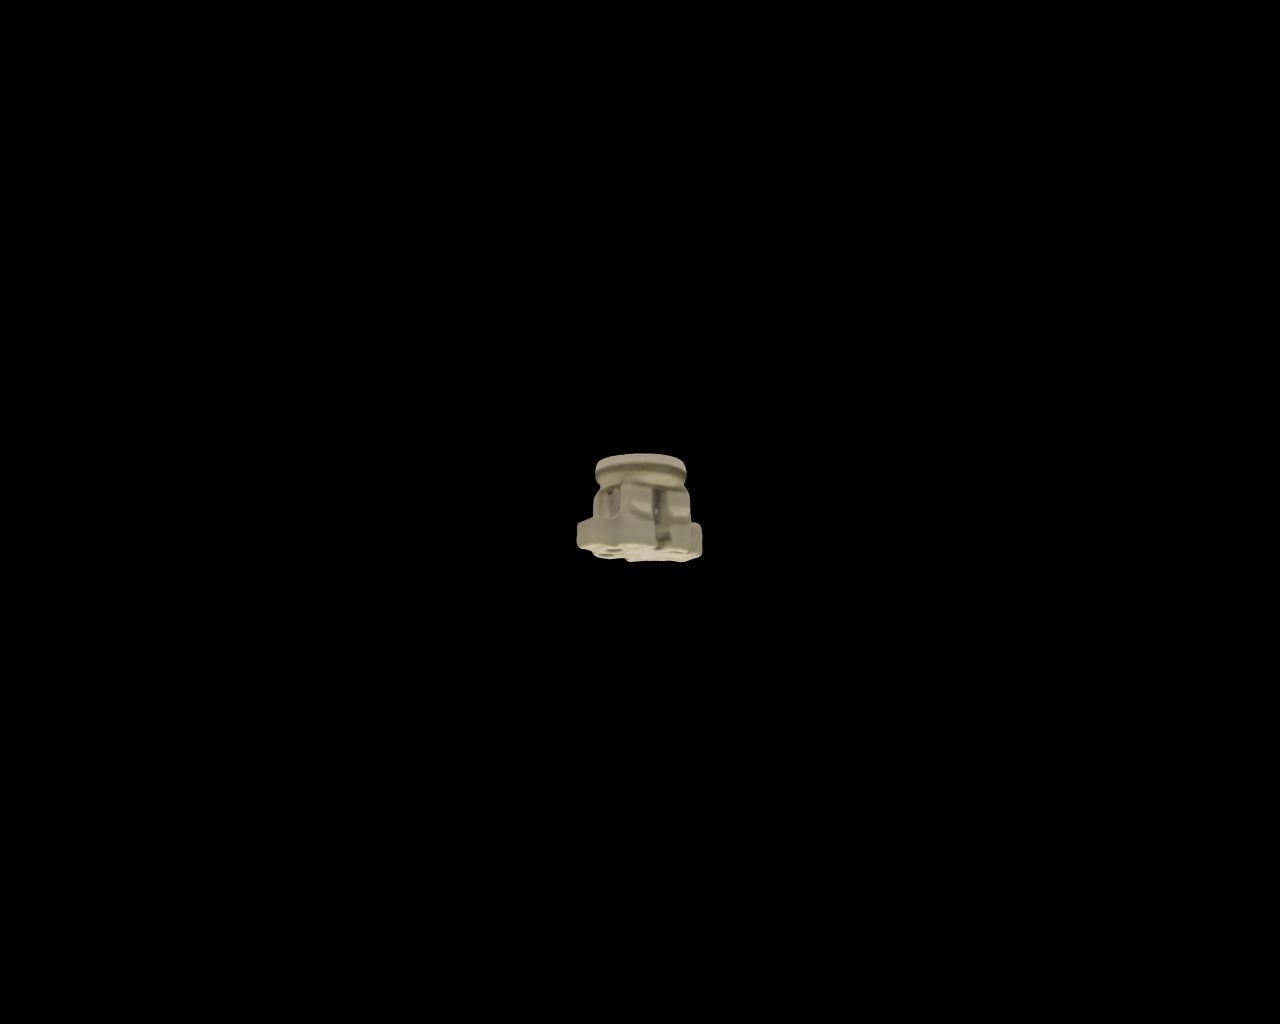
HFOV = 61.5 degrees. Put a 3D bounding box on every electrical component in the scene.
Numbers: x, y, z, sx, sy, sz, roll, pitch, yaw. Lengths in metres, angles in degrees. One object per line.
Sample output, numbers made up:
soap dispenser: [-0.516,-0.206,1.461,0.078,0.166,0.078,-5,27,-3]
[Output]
electrical component: [0.001,-0.003,0.650,0.078,0.057,0.058,7,-14,-30]
